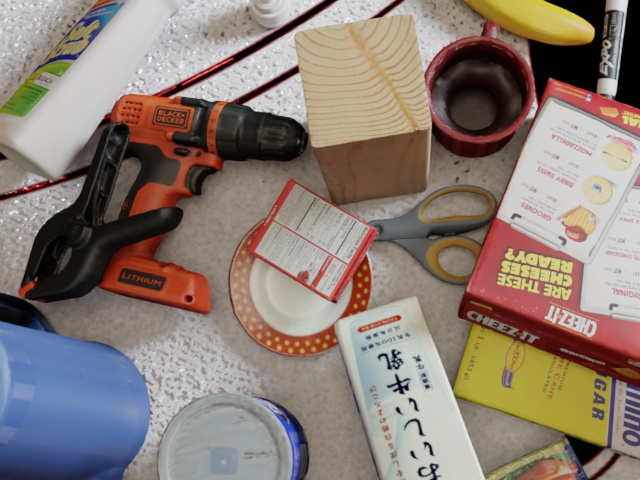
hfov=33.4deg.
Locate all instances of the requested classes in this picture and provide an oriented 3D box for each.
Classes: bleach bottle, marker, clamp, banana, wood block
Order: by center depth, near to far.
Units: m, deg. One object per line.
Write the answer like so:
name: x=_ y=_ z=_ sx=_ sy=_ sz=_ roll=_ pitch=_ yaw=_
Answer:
wood block: x=0.039 y=-0.097 z=0.864 sx=0.090 sy=0.206 sz=0.091 roll=-9 pitch=79 yaw=3
clamp: x=-0.186 y=-0.003 z=0.895 sx=0.171 sy=0.039 sz=0.120 roll=-54 pitch=50 yaw=13
marker: x=0.257 y=-0.158 z=0.948 sx=0.020 sy=0.020 sz=0.121 roll=8 pitch=82 yaw=7
banana: x=0.158 y=-0.235 z=0.961 sx=0.069 sy=0.037 sz=0.198 roll=-40 pitch=79 yaw=-1
bleach bottle: x=-0.198 y=-0.173 z=0.965 sx=0.103 sy=0.068 sz=0.250 roll=19 pitch=71 yaw=53

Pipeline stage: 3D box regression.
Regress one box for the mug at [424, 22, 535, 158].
mug: x=0.137 y=-0.130 z=0.923 sx=0.093 sy=0.081 sz=0.117 roll=9 pitch=82 yaw=7

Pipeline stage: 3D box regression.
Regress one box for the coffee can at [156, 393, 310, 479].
coffee can: x=-0.066 y=0.176 z=0.860 sx=0.103 sy=0.140 sz=0.103 roll=-1 pitch=80 yaw=5

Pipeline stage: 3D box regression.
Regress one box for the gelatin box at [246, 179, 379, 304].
gelatin box: x=-0.006 y=0.001 z=0.911 sx=0.089 sy=0.030 sz=0.073 roll=31 pitch=90 yaw=13

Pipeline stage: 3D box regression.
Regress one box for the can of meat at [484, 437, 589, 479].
can of meat: x=0.177 y=0.220 z=0.874 sx=0.102 sy=0.057 sz=0.084 roll=-26 pitch=77 yaw=1

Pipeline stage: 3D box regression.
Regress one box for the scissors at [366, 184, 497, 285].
scissors: x=0.062 y=0.008 z=0.940 sx=0.202 sy=0.016 sz=0.096 roll=-17 pitch=84 yaw=8

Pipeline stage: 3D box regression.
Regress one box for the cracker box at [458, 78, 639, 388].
cracker box: x=0.226 y=-0.008 z=0.877 sx=0.164 sy=0.072 sz=0.213 roll=21 pitch=68 yaw=9

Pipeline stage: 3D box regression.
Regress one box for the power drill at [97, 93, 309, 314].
power drill: x=-0.113 y=-0.033 z=0.935 sx=0.185 sy=0.057 sz=0.187 roll=9 pitch=79 yaw=19

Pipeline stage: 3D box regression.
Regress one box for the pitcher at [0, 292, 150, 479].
pitcher: x=-0.241 y=0.119 z=0.836 sx=0.149 sy=0.242 sz=0.145 roll=17 pitch=80 yaw=16

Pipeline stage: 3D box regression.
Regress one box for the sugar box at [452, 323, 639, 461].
sugar box: x=0.207 y=0.115 z=0.894 sx=0.176 sy=0.048 sz=0.093 roll=17 pitch=82 yaw=9
